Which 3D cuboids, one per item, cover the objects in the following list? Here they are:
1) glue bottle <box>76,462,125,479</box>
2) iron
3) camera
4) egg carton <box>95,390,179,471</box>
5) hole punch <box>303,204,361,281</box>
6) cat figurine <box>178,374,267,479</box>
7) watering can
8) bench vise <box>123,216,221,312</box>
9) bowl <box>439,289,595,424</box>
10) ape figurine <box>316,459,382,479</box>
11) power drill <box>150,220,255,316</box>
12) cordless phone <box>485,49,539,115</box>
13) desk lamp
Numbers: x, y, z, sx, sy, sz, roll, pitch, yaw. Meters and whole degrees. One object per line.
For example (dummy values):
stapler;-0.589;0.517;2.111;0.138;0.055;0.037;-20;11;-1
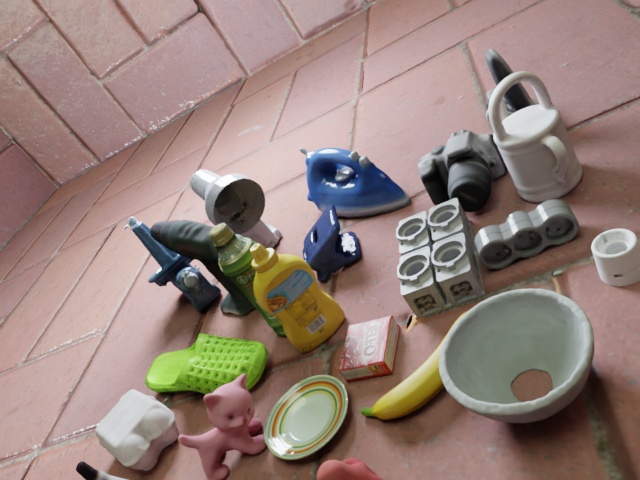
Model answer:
glue bottle;-0.247;0.333;0.726;0.037;0.173;0.078;-17;33;31
iron;0.059;-0.132;1.145;0.119;0.142;0.257;-48;30;-23
camera;0.234;-0.113;0.968;0.142;0.101;0.137;-19;32;28
egg carton;-0.297;0.308;0.932;0.149;0.069;0.107;2;46;49
hole punch;0.010;0.004;1.044;0.101;0.091;0.108;-30;28;10
cat figurine;-0.134;0.251;0.790;0.128;0.118;0.067;-37;28;-3
watering can;0.309;-0.161;0.862;0.101;0.194;0.172;-44;29;-16
bench vise;-0.305;0.036;1.199;0.206;0.220;0.122;-2;43;46
bowl;0.220;0.137;0.626;0.167;0.075;0.167;-26;29;16
ape figurine;0.030;0.267;0.614;0.076;0.092;0.078;-7;39;42
power drill;-0.206;0.046;1.088;0.228;0.209;0.076;-1;43;47
cordless phone;0.333;-0.266;1.007;0.094;0.185;0.147;-29;29;12
desk lamp;-0.180;-0.055;1.210;0.118;0.214;0.202;-44;29;-16
